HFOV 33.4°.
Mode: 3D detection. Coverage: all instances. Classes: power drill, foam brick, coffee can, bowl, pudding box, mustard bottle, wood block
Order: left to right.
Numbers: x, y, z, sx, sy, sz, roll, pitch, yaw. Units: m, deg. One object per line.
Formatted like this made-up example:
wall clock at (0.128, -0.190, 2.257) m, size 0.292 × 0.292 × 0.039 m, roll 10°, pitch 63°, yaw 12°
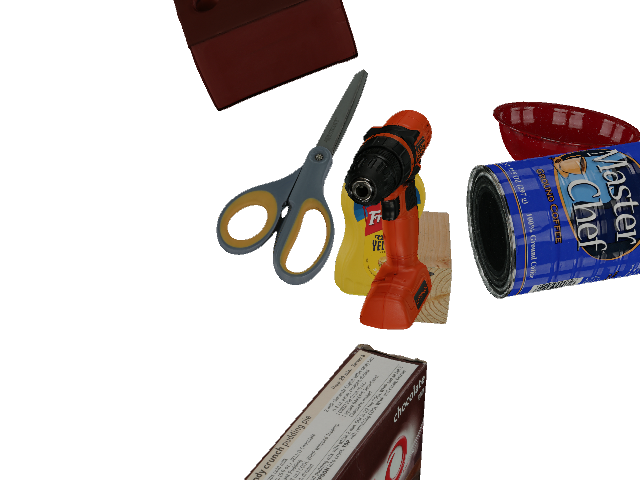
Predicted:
foam brick at (-0.029, -0.111, 0.529) m, size 0.078 × 0.053 × 0.051 m, roll -22°, pitch -32°, yaw 3°
pudding box at (0.007, 0.111, 0.456) m, size 0.039 × 0.090 × 0.113 m, roll 15°, pitch 34°, yaw 22°
mustard bottle at (0.070, -0.034, 1.212) m, size 0.096 × 0.192 × 0.058 m, roll 0°, pitch 17°, yaw -14°
power drill at (0.067, -0.015, 1.003) m, size 0.057 × 0.188 × 0.184 m, roll 7°, pitch 25°, yaw 19°
wood block at (0.147, 0.035, 1.595) m, size 0.091 × 0.090 × 0.206 m, roll 4°, pitch 24°, yaw 4°
bowl at (0.267, -0.106, 1.181) m, size 0.162 × 0.055 × 0.162 m, roll 6°, pitch 23°, yaw -3°
coffee can at (0.194, -0.017, 0.810) m, size 0.140 × 0.103 × 0.103 m, roll -9°, pitch 1°, yaw -8°

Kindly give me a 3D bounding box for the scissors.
scissors at (-0.021, -0.056, 0.814) m, size 0.096 × 0.201 × 0.016 m, roll 5°, pitch -32°, yaw 6°
